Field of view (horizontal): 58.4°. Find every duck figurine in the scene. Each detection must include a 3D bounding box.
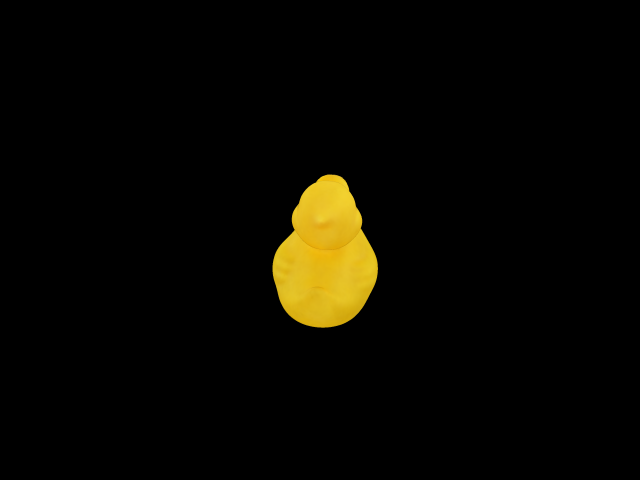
[{"bbox_3d":[0.004,0.001,0.400,0.077,0.086,0.104,5,51,5],"label":"duck figurine"}]
